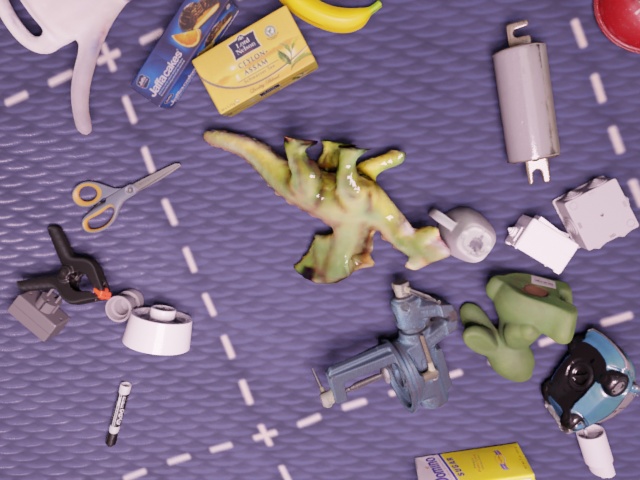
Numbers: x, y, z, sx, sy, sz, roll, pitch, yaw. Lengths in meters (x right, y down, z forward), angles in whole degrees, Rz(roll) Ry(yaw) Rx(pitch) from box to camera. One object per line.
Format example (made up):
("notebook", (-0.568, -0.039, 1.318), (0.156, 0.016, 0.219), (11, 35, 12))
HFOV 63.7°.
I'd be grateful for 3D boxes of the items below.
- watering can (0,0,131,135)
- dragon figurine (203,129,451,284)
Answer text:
("watering can", (-0.376, -0.359, 0.799), (0.223, 0.347, 0.104), (-29, 3, 7))
("dragon figurine", (0.002, -0.041, 0.813), (0.411, 0.240, 0.123), (9, 15, 16))
